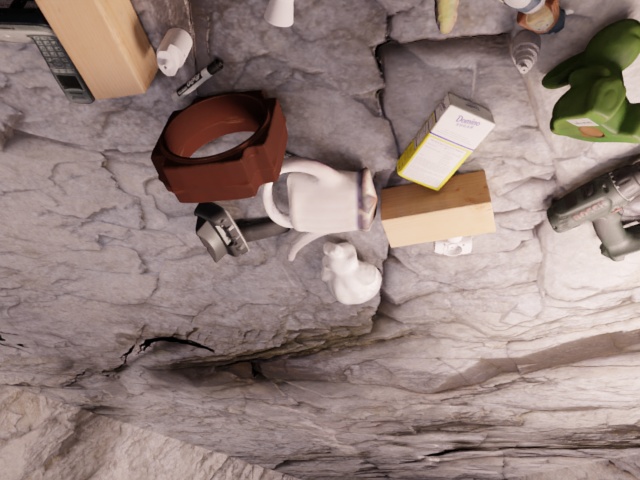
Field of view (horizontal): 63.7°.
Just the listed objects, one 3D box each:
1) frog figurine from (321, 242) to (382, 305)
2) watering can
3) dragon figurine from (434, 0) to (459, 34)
[{"bbox_3d":[0.064,0.074,1.176,0.137,0.125,0.156,9,156,27],"label":"frog figurine"},{"bbox_3d":[0.003,-0.053,1.048,0.224,0.106,0.340,1,148,6],"label":"watering can"},{"bbox_3d":[0.224,-0.445,0.561,0.242,0.125,0.401,-12,137,8],"label":"dragon figurine"}]
